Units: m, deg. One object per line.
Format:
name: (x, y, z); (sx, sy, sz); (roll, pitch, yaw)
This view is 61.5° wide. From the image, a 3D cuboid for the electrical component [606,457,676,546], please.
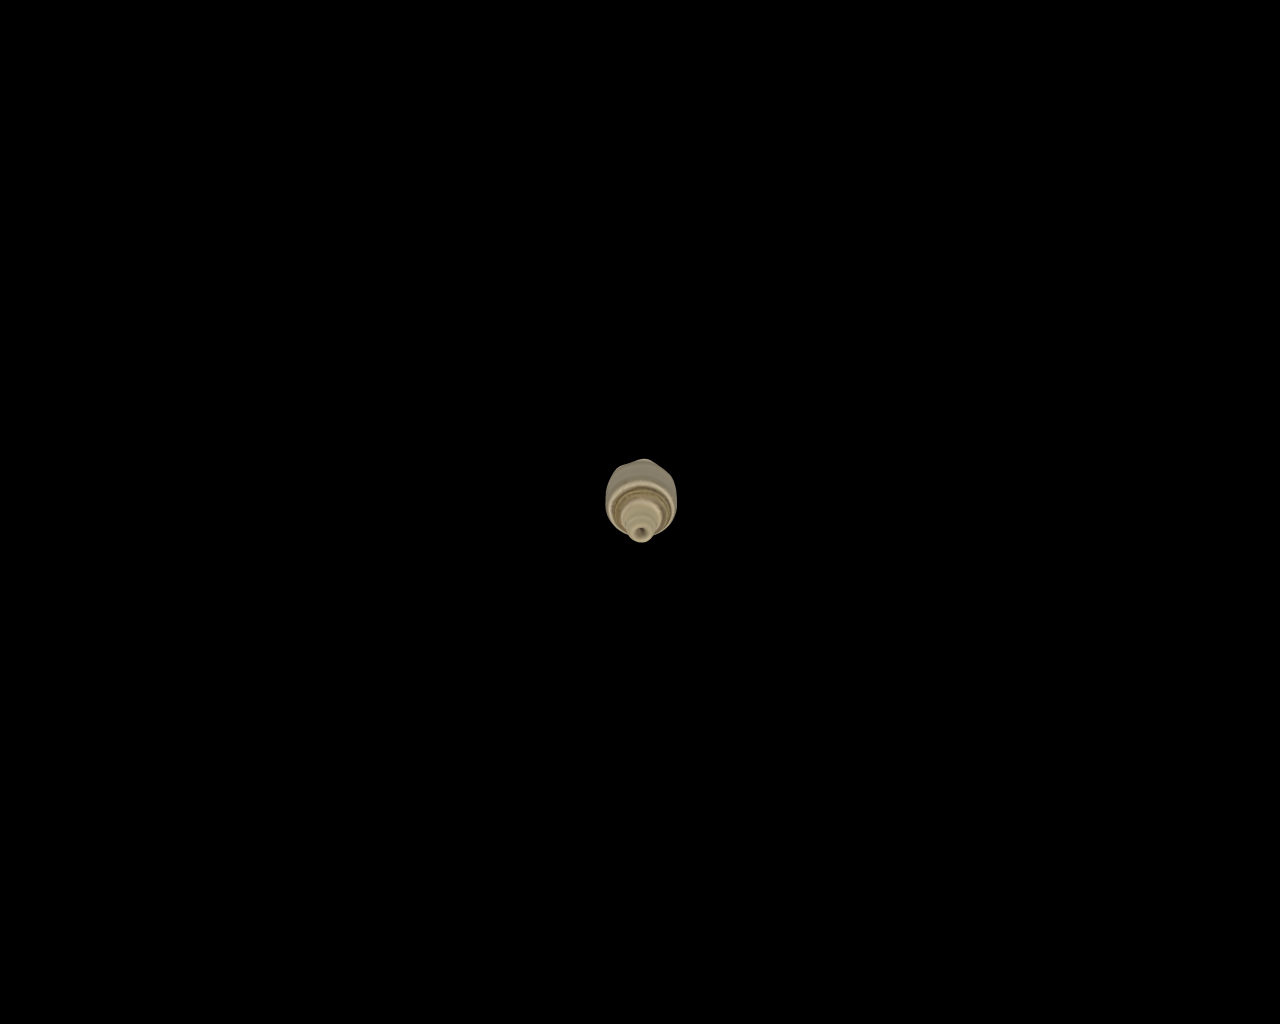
electrical component: (0.001, -0.003, 0.650); (0.043, 0.043, 0.062); (0, 30, 0)
